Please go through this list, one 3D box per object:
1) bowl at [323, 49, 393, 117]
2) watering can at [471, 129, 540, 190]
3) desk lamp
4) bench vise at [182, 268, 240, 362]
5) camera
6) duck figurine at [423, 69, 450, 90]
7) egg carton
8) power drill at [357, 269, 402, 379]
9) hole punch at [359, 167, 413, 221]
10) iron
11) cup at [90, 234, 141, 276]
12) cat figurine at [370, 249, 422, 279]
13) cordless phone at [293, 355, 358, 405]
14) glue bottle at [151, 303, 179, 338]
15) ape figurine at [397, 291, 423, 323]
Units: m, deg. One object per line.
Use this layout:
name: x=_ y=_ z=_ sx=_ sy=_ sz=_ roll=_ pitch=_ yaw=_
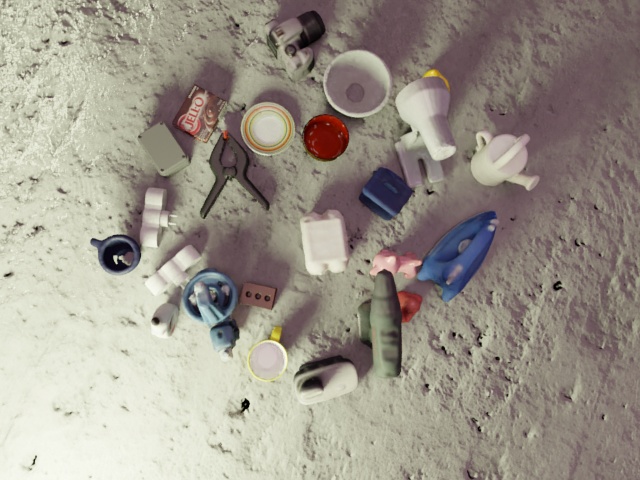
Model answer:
bowl: x=0.088 y=-0.369 z=1.387 sx=0.167 sy=0.074 sz=0.167 roll=0 pitch=84 yaw=-4
watering can: x=0.436 y=-0.191 z=1.334 sx=0.173 sy=0.194 sz=0.101 roll=26 pitch=83 yaw=-1
desk lamp: x=0.246 y=-0.244 z=1.316 sx=0.118 sy=0.213 sz=0.203 roll=-15 pitch=85 yaw=-5
bench vise: x=-0.219 y=0.153 z=1.236 sx=0.121 sy=0.219 sz=0.207 roll=-34 pitch=87 yaw=-7
camera: x=-0.048 y=-0.484 z=1.377 sx=0.137 sy=0.100 sz=0.143 roll=-33 pitch=87 yaw=-7
duck figurine: x=0.286 y=-0.373 z=1.397 sx=0.077 sy=0.086 sz=0.104 roll=-8 pitch=84 yaw=-5
egg carton: x=0.012 y=0.005 z=1.345 sx=0.107 sy=0.069 sz=0.150 roll=-8 pitch=85 yaw=-5
power drill: x=0.134 y=0.183 z=1.264 sx=0.075 sy=0.208 sz=0.230 roll=-5 pitch=84 yaw=-4
hole punch: x=0.157 y=-0.115 z=1.357 sx=0.108 sy=0.091 sz=0.101 roll=37 pitch=83 yaw=1
iron: x=0.348 y=0.017 z=1.332 sx=0.118 sy=0.141 sz=0.258 roll=40 pitch=83 yaw=1
cup: x=-0.455 y=0.031 z=1.295 sx=0.118 sy=0.095 sz=0.092 roll=26 pitch=83 yaw=-1
cat figurine: x=0.174 y=0.055 z=1.327 sx=0.128 sy=0.117 sz=0.067 roll=-1 pitch=84 yaw=-4
cordless phone: x=0.016 y=0.315 z=1.253 sx=0.147 sy=0.185 sz=0.094 roll=-18 pitch=85 yaw=-6
glue bottle: x=-0.345 y=0.178 z=1.248 sx=0.037 sy=0.173 sz=0.078 roll=8 pitch=83 yaw=-3
ape figurine: x=0.207 y=0.153 z=1.332 sx=0.078 sy=0.092 sz=0.076 roll=-28 pitch=86 yaw=-6
